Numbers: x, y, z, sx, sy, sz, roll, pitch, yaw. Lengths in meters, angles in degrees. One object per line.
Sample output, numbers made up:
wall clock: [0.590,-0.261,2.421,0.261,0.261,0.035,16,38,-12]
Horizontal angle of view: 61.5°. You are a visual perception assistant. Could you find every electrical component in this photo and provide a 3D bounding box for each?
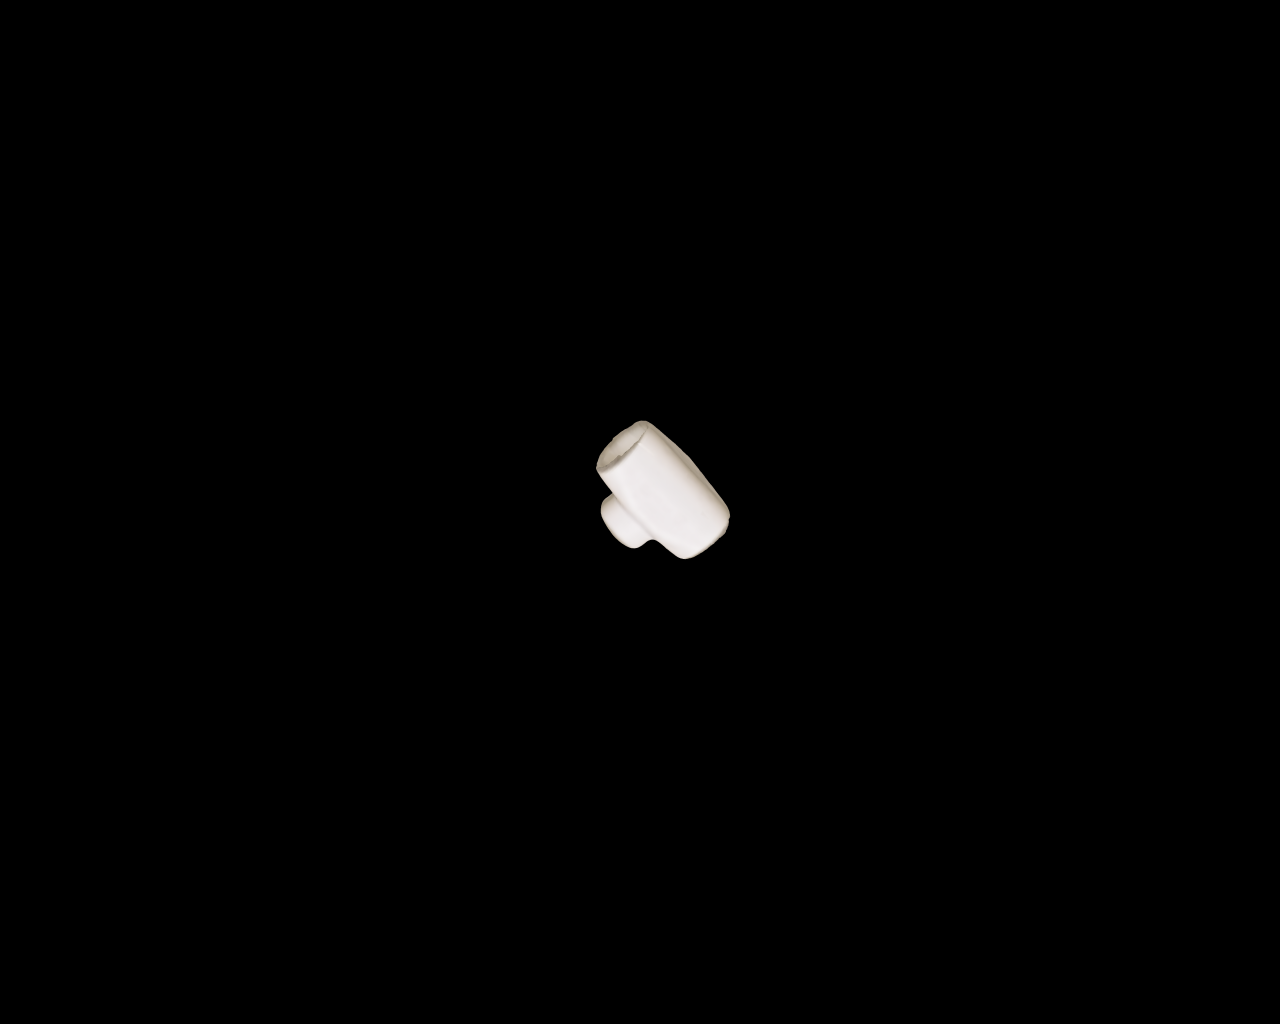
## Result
electrical component: [0.001,-0.003,0.650,0.079,0.077,0.044,-38,20,16]
